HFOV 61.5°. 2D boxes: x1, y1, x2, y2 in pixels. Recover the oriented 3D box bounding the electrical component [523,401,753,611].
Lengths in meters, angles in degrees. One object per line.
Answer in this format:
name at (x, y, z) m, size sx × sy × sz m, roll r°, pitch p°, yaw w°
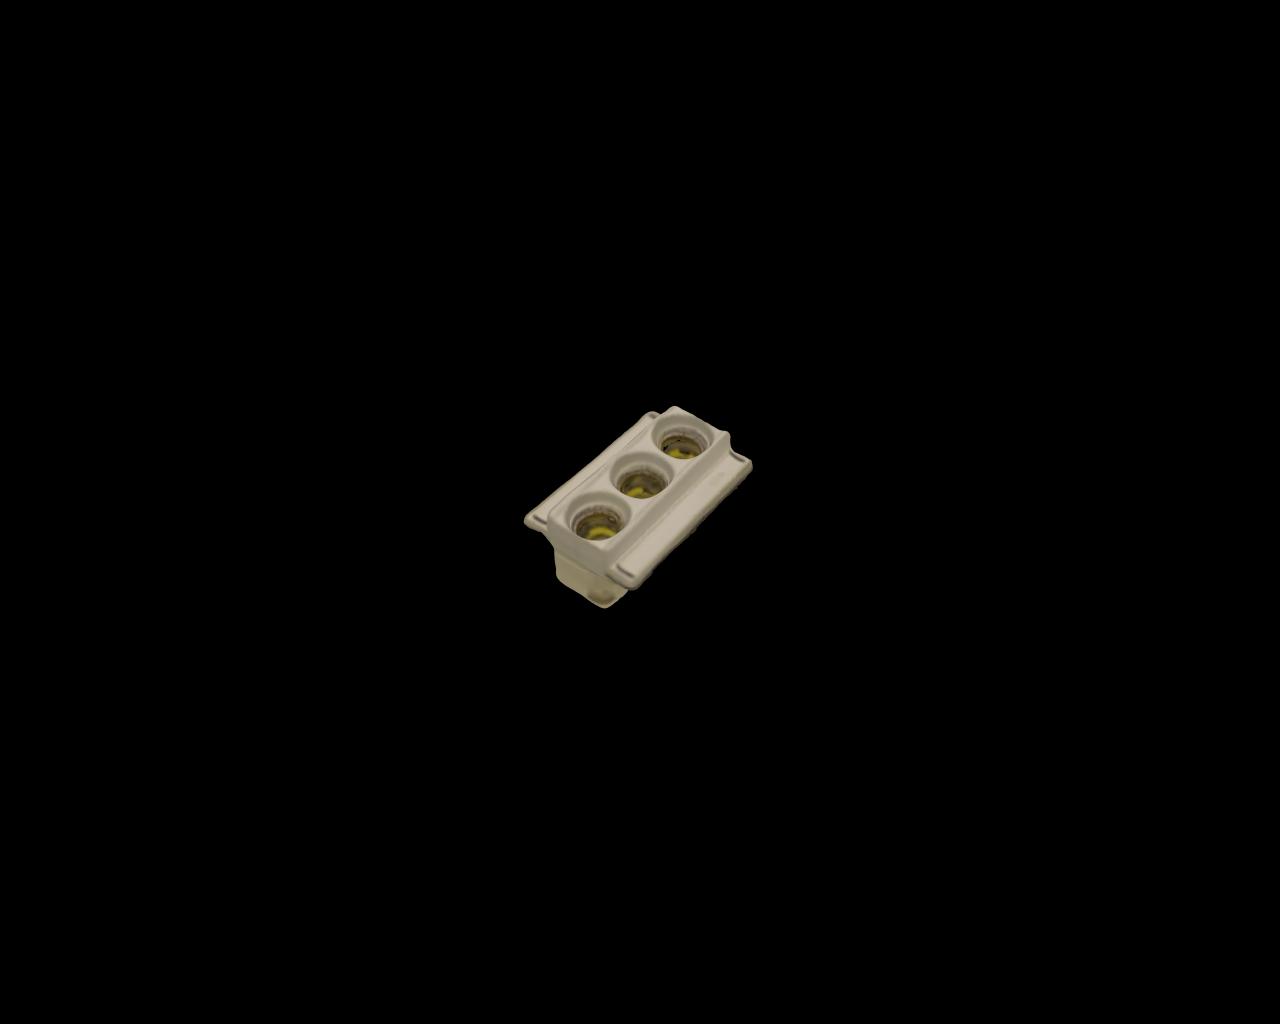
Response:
electrical component at (0.001, -0.003, 0.650) m, size 0.079 × 0.063 × 0.121 m, roll 30°, pitch 54°, yaw 24°
